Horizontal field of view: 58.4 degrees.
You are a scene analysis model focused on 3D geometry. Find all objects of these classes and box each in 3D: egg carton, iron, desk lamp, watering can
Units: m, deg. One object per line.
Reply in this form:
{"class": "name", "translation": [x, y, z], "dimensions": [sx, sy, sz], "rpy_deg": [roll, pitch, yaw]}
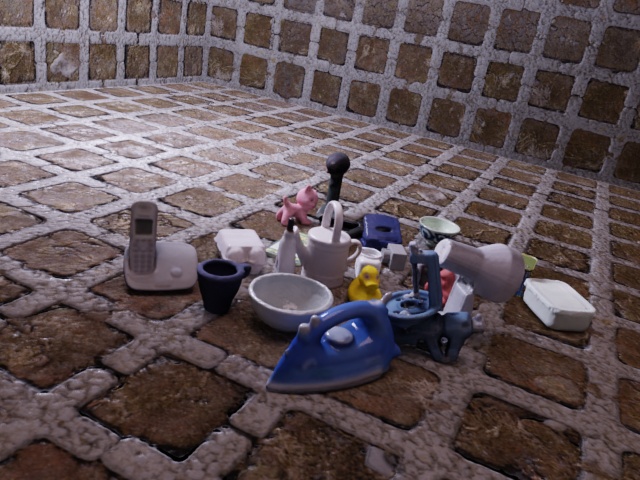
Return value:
{"class": "egg carton", "translation": [-0.185, 0.025, 1.336], "dimensions": [0.107, 0.069, 0.150], "rpy_deg": [0, 24, -24]}
{"class": "iron", "translation": [0.027, 0.169, 0.985], "dimensions": [0.259, 0.141, 0.118], "rpy_deg": [-8, 28, -37]}
{"class": "desk lamp", "translation": [0.292, 0.101, 1.171], "dimensions": [0.203, 0.213, 0.117], "rpy_deg": [3, 23, -16]}
{"class": "watering can", "translation": [0.013, 0.006, 1.305], "dimensions": [0.173, 0.194, 0.100], "rpy_deg": [-7, 28, -36]}

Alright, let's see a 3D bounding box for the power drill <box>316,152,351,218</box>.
{"class": "power drill", "translation": [0.044, -0.167, 1.718], "dimensions": [0.075, 0.208, 0.230], "rpy_deg": [12, 22, 5]}

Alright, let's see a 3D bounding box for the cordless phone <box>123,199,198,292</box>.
{"class": "cordless phone", "translation": [-0.319, 0.011, 1.158], "dimensions": [0.148, 0.185, 0.094], "rpy_deg": [0, 24, -24]}

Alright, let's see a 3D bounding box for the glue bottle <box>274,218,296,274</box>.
{"class": "glue bottle", "translation": [-0.073, 0.032, 1.231], "dimensions": [0.037, 0.173, 0.078], "rpy_deg": [4, 23, -16]}

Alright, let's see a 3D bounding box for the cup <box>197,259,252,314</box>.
{"class": "cup", "translation": [-0.190, 0.094, 1.134], "dimensions": [0.118, 0.095, 0.091], "rpy_deg": [-12, 31, -43]}

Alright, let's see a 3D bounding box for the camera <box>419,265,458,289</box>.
{"class": "camera", "translation": [0.318, 0.070, 1.408], "dimensions": [0.142, 0.101, 0.137], "rpy_deg": [22, 25, 26]}

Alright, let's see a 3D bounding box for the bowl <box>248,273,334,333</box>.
{"class": "bowl", "translation": [-0.061, 0.133, 1.124], "dimensions": [0.167, 0.075, 0.167], "rpy_deg": [9, 22, -3]}

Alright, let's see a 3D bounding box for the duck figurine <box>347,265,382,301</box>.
{"class": "duck figurine", "translation": [0.104, 0.097, 1.269], "dimensions": [0.078, 0.086, 0.104], "rpy_deg": [4, 23, -15]}

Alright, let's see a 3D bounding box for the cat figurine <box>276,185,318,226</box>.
{"class": "cat figurine", "translation": [-0.057, -0.107, 1.648], "dimensions": [0.128, 0.118, 0.067], "rpy_deg": [-6, 27, -34]}

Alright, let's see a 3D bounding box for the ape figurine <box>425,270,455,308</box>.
{"class": "ape figurine", "translation": [0.282, 0.108, 1.312], "dimensions": [0.076, 0.092, 0.077], "rpy_deg": [3, 23, -17]}

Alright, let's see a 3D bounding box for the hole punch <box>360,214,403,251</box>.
{"class": "hole punch", "translation": [0.170, -0.013, 1.557], "dimensions": [0.109, 0.091, 0.101], "rpy_deg": [6, 23, -11]}

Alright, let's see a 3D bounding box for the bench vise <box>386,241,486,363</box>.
{"class": "bench vise", "translation": [0.213, 0.113, 1.099], "dimensions": [0.207, 0.220, 0.121], "rpy_deg": [7, 22, -8]}
